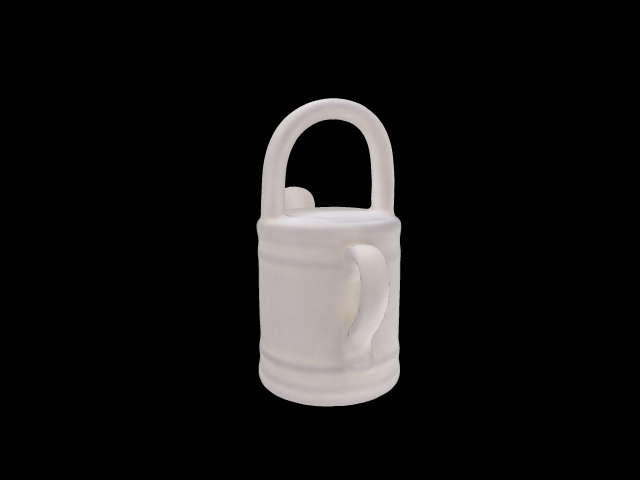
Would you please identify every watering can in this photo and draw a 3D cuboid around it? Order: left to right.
[{"bbox_3d":[0.002,0.002,0.399,0.101,0.194,0.172,-9,14,-40],"label":"watering can"}]
